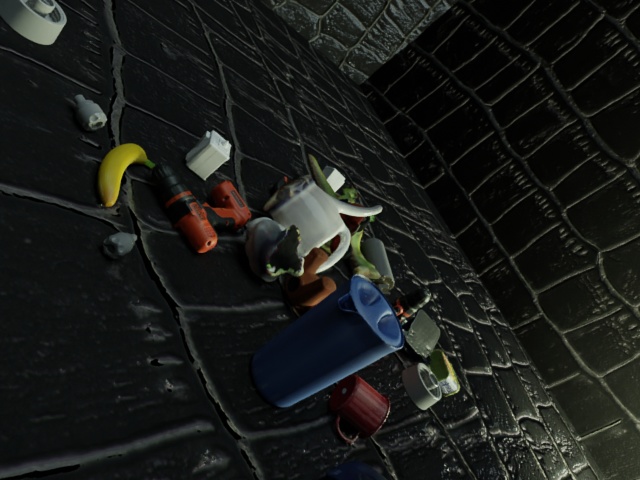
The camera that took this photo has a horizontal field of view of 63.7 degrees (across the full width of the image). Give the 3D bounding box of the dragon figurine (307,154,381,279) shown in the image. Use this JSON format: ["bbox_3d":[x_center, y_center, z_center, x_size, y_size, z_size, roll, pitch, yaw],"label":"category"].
[{"bbox_3d":[0.040,-0.058,1.468,0.120,0.410,0.246,-39,-1,29],"label":"dragon figurine"}]

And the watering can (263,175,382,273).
[{"bbox_3d":[0.004,-0.064,1.266,0.353,0.224,0.102,-40,6,-39],"label":"watering can"}]

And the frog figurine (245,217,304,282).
[{"bbox_3d":[-0.111,0.012,1.075,0.124,0.135,0.161,-39,33,-18],"label":"frog figurine"}]
